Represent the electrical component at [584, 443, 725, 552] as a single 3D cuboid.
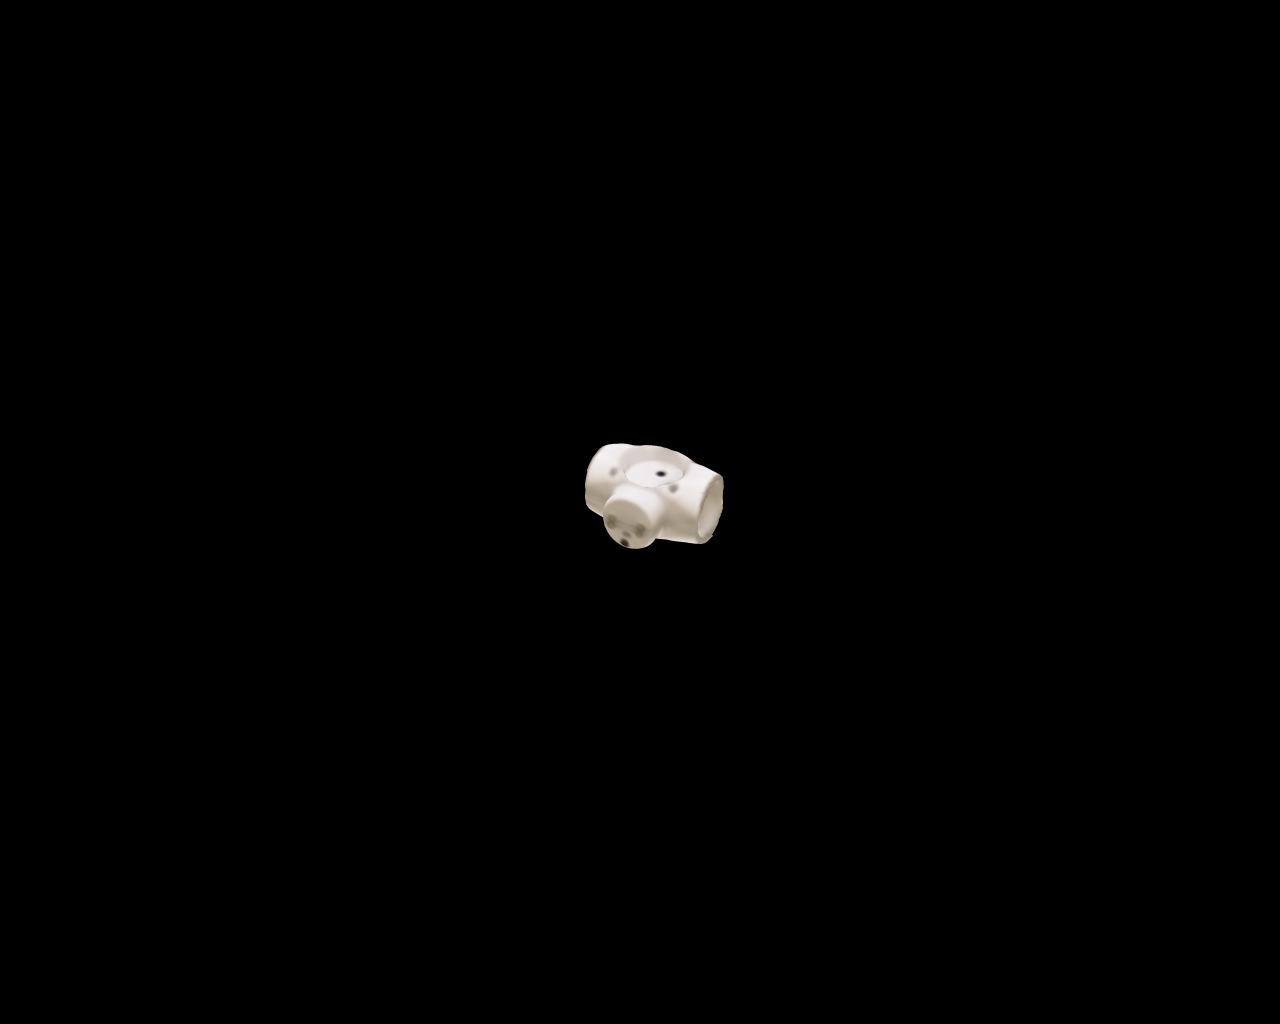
[{"bbox_3d":[0.001,-0.003,0.650,0.077,0.044,0.079,17,40,22],"label":"electrical component"}]
